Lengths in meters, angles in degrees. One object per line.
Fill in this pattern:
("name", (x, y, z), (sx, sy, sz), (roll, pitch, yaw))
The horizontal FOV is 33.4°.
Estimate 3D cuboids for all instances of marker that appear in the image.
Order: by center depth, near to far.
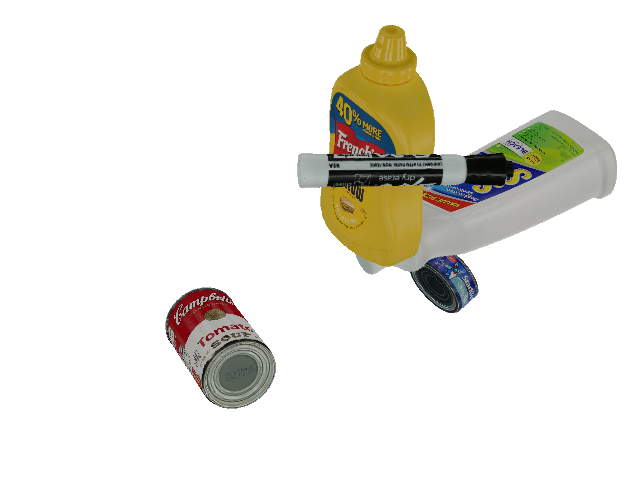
("marker", (0.048, -0.039, 0.593), (0.121, 0.020, 0.020), (-1, 0, -7))

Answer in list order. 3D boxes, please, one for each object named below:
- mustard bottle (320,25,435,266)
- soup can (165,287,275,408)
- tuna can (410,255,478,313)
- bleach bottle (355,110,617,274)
("mustard bottle", (0.045, -0.077, 0.820), (0.058, 0.192, 0.096), (-22, 48, -28))
("soup can", (-0.088, 0.093, 0.932), (0.068, 0.068, 0.102), (0, 23, -27))
("tuna can", (0.147, 0.046, 1.289), (0.033, 0.086, 0.086), (-40, 15, -19))
("bleach bottle", (0.148, -0.033, 0.997), (0.250, 0.068, 0.103), (-28, 45, -17))
